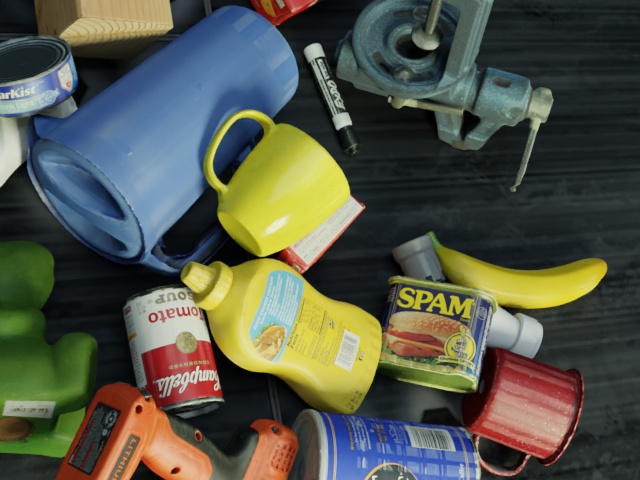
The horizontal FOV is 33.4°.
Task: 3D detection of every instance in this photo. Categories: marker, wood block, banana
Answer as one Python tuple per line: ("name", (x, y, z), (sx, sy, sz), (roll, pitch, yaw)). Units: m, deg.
("marker", (0.013, -0.139, 1.062), (0.020, 0.020, 0.121), (-16, 75, -24))
("wood block", (-0.201, -0.274, 0.939), (0.090, 0.090, 0.206), (-3, 79, -37))
("banana", (0.198, 0.035, 1.048), (0.197, 0.037, 0.069), (10, 68, -15))

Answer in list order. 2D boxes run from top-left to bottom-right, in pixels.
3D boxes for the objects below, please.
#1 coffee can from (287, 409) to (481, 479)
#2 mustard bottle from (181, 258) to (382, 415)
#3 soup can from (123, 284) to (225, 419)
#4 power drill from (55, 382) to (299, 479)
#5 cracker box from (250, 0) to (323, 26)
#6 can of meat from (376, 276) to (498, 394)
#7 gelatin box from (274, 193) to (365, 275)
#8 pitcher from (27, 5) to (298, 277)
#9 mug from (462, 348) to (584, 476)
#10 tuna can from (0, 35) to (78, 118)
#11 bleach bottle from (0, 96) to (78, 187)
("coffee can", (0.049, 0.200, 0.895), (0.140, 0.103, 0.103), (9, 67, -16))
("mustard bottle", (-0.037, 0.071, 0.909), (0.191, 0.058, 0.096), (33, 62, -27))
("soup can", (-0.124, 0.096, 0.895), (0.068, 0.069, 0.102), (-8, 72, -22))
("power drill", (-0.112, 0.204, 0.818), (0.187, 0.057, 0.184), (35, 70, -39))
("cracker box", (-0.003, -0.335, 1.089), (0.213, 0.072, 0.164), (-34, 97, -27))
("can of meat", (0.103, 0.086, 0.969), (0.102, 0.057, 0.084), (9, 67, 17))
("gelatin box", (-0.006, 0.001, 0.969), (0.030, 0.073, 0.089), (44, 62, -1))
("pitcher", (-0.122, -0.093, 0.942), (0.145, 0.149, 0.242), (22, 53, 31))
("mug", (0.177, 0.159, 0.973), (0.081, 0.093, 0.117), (21, 100, -6))
("tuna can", (-0.245, -0.136, 0.883), (0.086, 0.034, 0.086), (-6, 36, 4))
("bleach bottle", (-0.314, -0.060, 0.892), (0.250, 0.068, 0.102), (-29, 77, -28))
